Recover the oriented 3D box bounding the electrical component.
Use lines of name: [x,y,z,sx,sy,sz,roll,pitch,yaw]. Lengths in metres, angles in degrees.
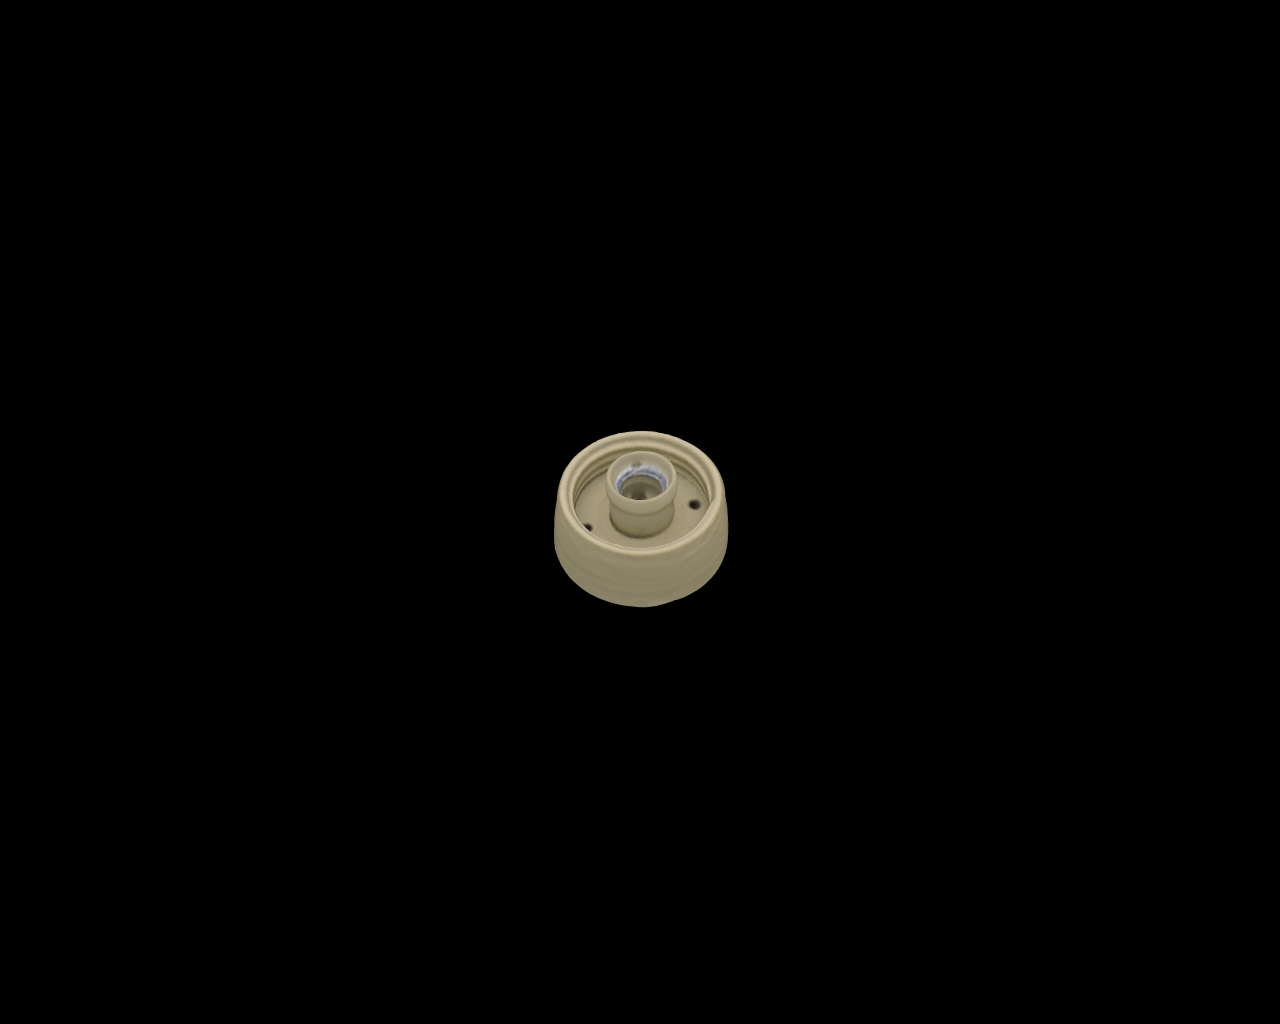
electrical component: [0.001,-0.003,0.650,0.108,0.108,0.060,0,-40,0]
